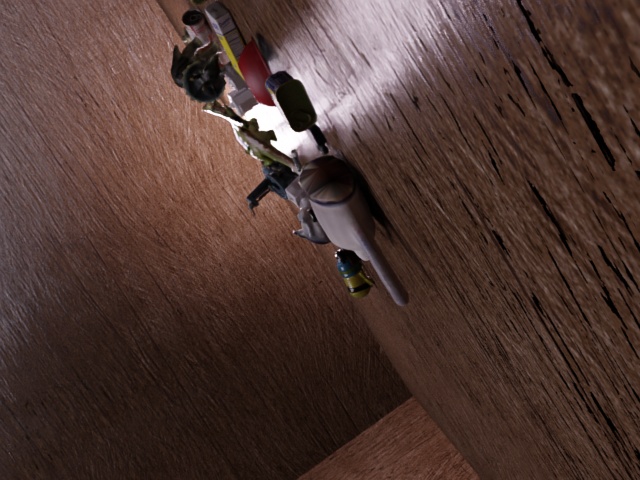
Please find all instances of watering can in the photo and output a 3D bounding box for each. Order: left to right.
[{"bbox_3d":[0.063,-0.035,1.017,0.104,0.220,0.354,-32,40,-4],"label":"watering can"}]

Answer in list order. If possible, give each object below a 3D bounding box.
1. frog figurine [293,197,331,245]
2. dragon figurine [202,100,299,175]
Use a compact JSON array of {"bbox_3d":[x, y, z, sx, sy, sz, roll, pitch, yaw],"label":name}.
[{"bbox_3d":[0.004,-0.073,1.451,0.137,0.157,0.125,6,22,-26],"label":"frog figurine"},{"bbox_3d":[-0.221,-0.336,1.638,0.415,0.122,0.241,36,4,27],"label":"dragon figurine"}]
